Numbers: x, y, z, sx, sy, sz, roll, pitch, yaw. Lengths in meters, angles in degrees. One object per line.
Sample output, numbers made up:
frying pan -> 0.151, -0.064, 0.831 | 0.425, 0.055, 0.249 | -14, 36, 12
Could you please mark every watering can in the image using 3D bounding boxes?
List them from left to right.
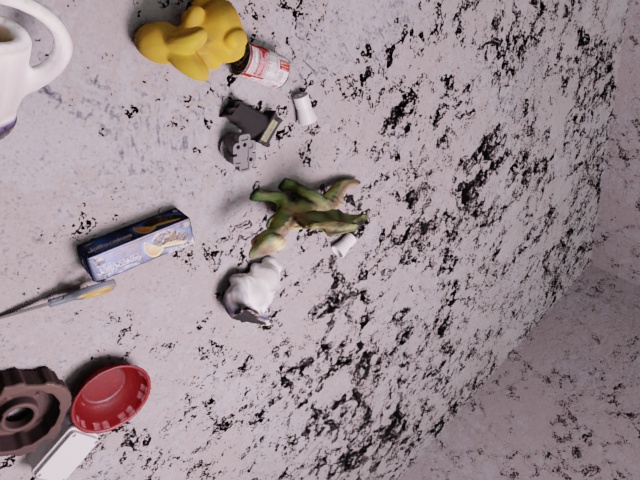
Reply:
watering can -> -0.484, -0.218, 0.616 | 0.350, 0.105, 0.220 | -12, 146, -46

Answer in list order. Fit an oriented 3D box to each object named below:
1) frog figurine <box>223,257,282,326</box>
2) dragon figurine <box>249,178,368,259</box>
frog figurine -> -0.157, 0.111, 1.210 | 0.136, 0.122, 0.163 | 34, 52, -40
dragon figurine -> 0.003, -0.058, 1.147 | 0.414, 0.245, 0.120 | -24, 124, -31
